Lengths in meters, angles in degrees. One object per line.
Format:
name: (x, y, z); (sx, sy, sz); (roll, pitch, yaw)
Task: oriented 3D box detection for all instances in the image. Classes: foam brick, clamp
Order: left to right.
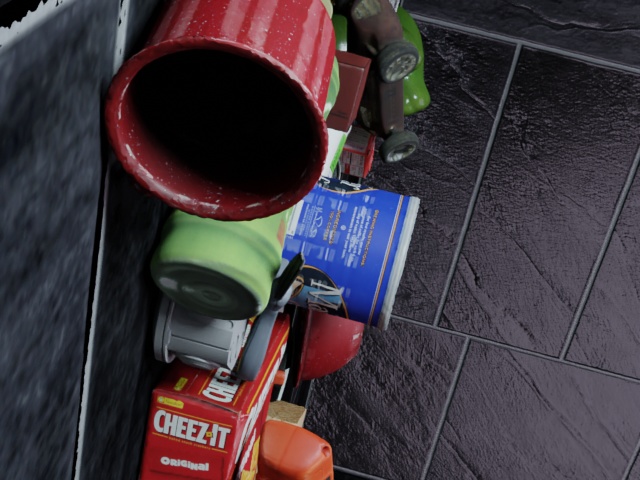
clamp: (-0.044, 0.111, 0.990); (0.171, 0.039, 0.120); (-75, 171, -72)
foam brick: (-0.006, -0.120, 0.812); (0.051, 0.078, 0.053); (-67, 173, -70)

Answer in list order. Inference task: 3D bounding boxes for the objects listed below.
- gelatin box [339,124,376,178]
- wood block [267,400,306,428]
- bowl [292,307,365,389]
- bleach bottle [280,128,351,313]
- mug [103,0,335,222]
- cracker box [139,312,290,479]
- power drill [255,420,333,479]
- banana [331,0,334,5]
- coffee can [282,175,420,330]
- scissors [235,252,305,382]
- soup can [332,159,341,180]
gelatin box: (0.009, -0.094, 1.038); (0.073, 0.089, 0.030); (89, 17, -76)
wood block: (-0.085, 0.250, 0.992); (0.091, 0.090, 0.206); (-14, 119, -85)
bowl: (0.011, 0.058, 0.974); (0.162, 0.055, 0.162); (-173, -89, -87)
bleach bottle: (-0.039, -0.003, 0.912); (0.102, 0.068, 0.251); (106, 2, -84)
mug: (-0.045, -0.062, 0.469); (0.117, 0.093, 0.081); (-40, -155, 36)
cracker box: (-0.085, 0.173, 0.810); (0.164, 0.072, 0.214); (-65, 169, -67)
power drill: (-0.055, 0.210, 0.689); (0.187, 0.057, 0.184); (-54, 157, -39)
banana: (0.015, -0.261, 0.880); (0.069, 0.037, 0.198); (98, 8, -75)
coffee can: (-0.005, 0.001, 0.803); (0.103, 0.140, 0.103); (16, 89, -86)
scissors: (-0.032, 0.050, 0.665); (0.202, 0.016, 0.096); (-166, -88, -84)
soup can: (-0.016, -0.051, 1.020); (0.102, 0.068, 0.068); (92, 13, -77)
